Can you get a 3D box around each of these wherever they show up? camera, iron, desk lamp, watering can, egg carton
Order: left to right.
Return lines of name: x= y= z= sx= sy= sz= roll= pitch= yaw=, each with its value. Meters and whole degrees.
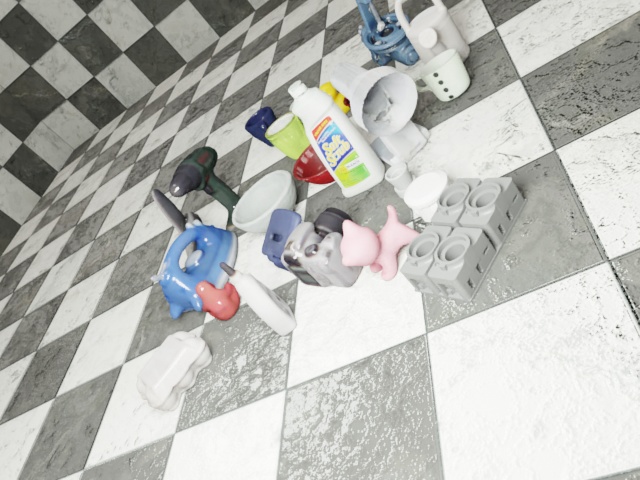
egg carton: x=-0.275 y=0.244 z=1.079 sx=0.107 sy=0.070 sz=0.150 roll=9 pitch=58 yaw=53
iron: x=-0.273 y=0.039 z=1.258 sx=0.118 sy=0.142 sz=0.258 roll=-20 pitch=38 yaw=34
camera: x=0.009 y=0.004 z=1.016 sx=0.142 sy=0.101 sz=0.137 roll=0 pitch=51 yaw=49
desk lamp: x=0.113 y=-0.243 z=1.088 sx=0.118 sy=0.214 sz=0.202 roll=-43 pitch=31 yaw=-1
watering can: x=0.237 y=-0.457 z=1.229 sx=0.101 sy=0.195 sz=0.172 roll=-38 pitch=31 yaw=8

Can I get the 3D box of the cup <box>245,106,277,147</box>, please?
cup: x=-0.141 y=-0.299 z=1.567 sx=0.091 sy=0.095 sz=0.117 roll=-40 pitch=31 yaw=5

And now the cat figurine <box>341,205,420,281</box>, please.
cat figurine: x=0.087 y=0.002 z=0.913 sx=0.128 sy=0.118 sz=0.067 roll=-46 pitch=31 yaw=-5

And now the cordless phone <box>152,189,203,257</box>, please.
cordless phone: x=-0.340 y=-0.036 z=1.383 sx=0.094 sy=0.185 sz=0.147 roll=-44 pitch=31 yaw=-1

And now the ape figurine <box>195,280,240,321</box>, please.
ape figurine: x=-0.209 y=0.114 z=1.140 sx=0.077 sy=0.092 sz=0.076 roll=-34 pitch=32 yaw=15

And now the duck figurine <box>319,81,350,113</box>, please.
duck figurine: x=0.035 y=-0.364 z=1.451 sx=0.104 sy=0.086 sz=0.077 roll=-45 pitch=31 yaw=-3

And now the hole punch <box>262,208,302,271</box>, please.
hole punch: x=-0.066 y=0.001 z=1.116 sx=0.101 sy=0.091 sz=0.108 roll=-53 pitch=32 yaw=-16

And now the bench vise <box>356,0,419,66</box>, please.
bench vise: x=0.129 y=-0.520 z=1.404 sx=0.206 sy=0.220 sz=0.121 roll=12 pitch=60 yaw=54

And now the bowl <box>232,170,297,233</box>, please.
bowl: x=-0.110 y=-0.072 z=1.271 sx=0.167 sy=0.075 sz=0.167 roll=-29 pitch=34 yaw=22

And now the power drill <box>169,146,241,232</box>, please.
power drill: x=-0.258 y=-0.119 z=1.368 sx=0.075 sy=0.209 sz=0.229 roll=-29 pitch=33 yaw=22

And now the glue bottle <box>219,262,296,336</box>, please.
glue bottle: x=-0.110 y=0.091 z=0.974 sx=0.037 sy=0.174 sz=0.078 roll=-40 pitch=31 yaw=5
